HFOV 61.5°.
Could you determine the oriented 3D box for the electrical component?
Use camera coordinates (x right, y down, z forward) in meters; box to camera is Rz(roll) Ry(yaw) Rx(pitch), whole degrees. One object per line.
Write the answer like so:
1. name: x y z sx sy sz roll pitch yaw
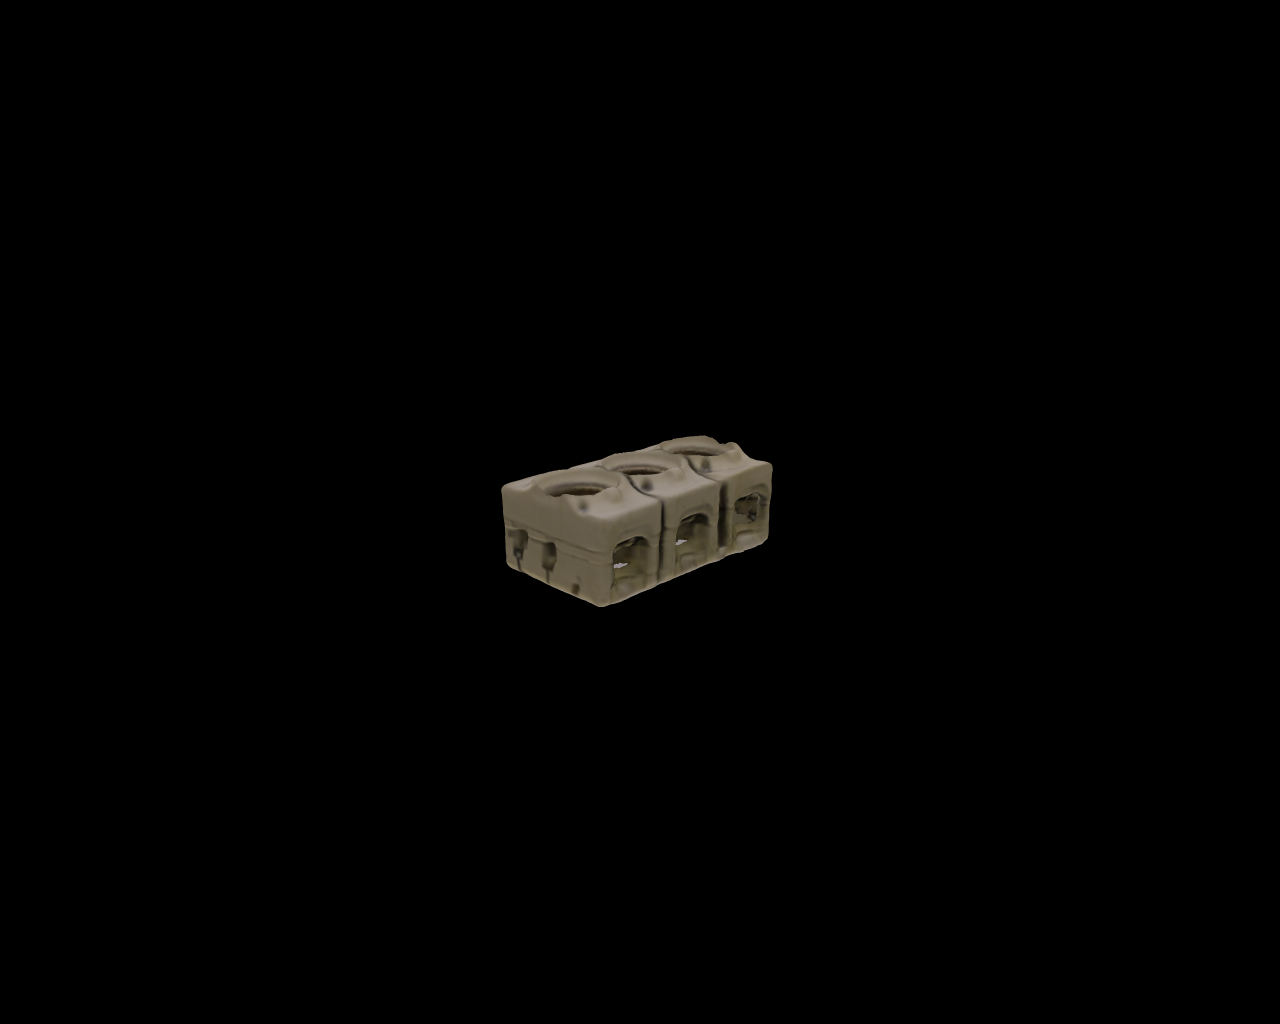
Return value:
1. electrical component: 0.001 -0.003 0.650 0.089 0.061 0.150 18 26 41
